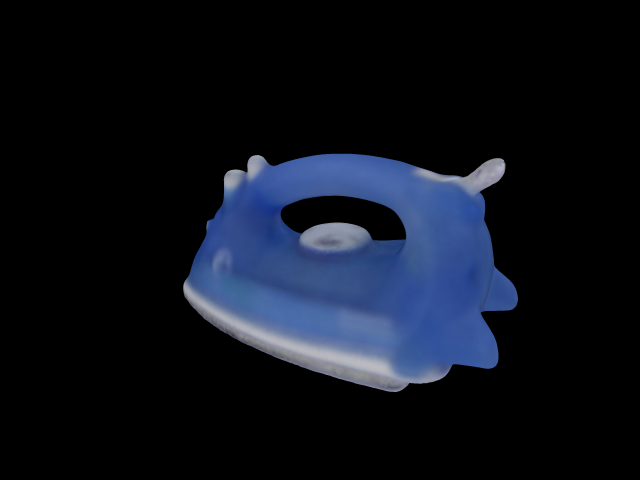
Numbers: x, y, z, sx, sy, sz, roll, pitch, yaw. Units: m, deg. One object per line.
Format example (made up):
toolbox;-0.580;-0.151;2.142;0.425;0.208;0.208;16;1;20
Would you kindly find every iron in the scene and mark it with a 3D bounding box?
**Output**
iron;0.004;0.001;0.400;0.257;0.141;0.119;9;24;23
